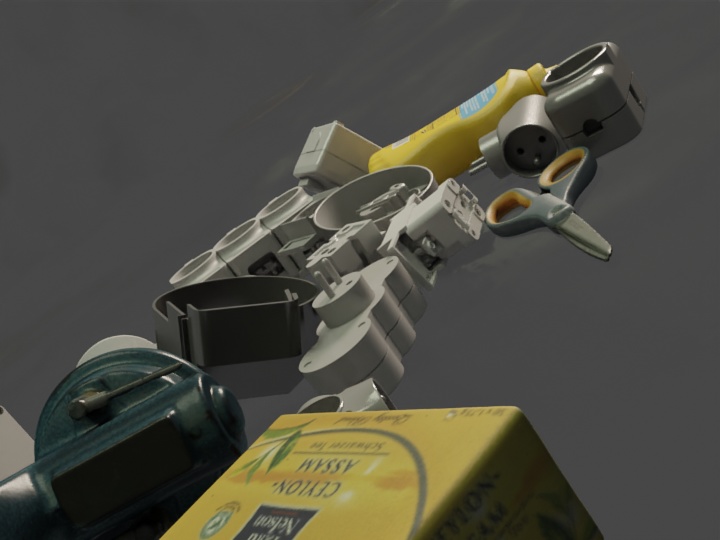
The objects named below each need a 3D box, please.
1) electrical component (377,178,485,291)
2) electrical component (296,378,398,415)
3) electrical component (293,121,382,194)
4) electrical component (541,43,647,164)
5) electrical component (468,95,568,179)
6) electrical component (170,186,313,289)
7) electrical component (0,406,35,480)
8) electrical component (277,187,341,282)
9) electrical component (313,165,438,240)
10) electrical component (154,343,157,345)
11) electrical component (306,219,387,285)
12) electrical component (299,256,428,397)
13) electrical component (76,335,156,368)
[{"bbox_3d":[0.052,-0.028,0.758,0.064,0.042,0.081,-39,15,31],"label":"electrical component"},{"bbox_3d":[-0.016,0.089,0.564,0.077,0.044,0.079,-35,15,2],"label":"electrical component"},{"bbox_3d":[-0.008,-0.093,1.041,0.062,0.096,0.061,2,67,66],"label":"electrical component"},{"bbox_3d":[0.173,-0.128,0.797,0.054,0.059,0.095,-27,17,29],"label":"electrical component"},{"bbox_3d":[0.120,-0.097,0.845,0.079,0.043,0.077,-28,17,23],"label":"electrical component"},{"bbox_3d":[-0.098,-0.009,1.009,0.150,0.061,0.089,-37,15,-8],"label":"electrical component"},{"bbox_3d":[-0.322,0.175,0.893,0.057,0.078,0.113,-30,15,28],"label":"electrical component"},{"bbox_3d":[-0.025,-0.029,0.909,0.081,0.063,0.042,-45,19,-31],"label":"electrical component"},{"bbox_3d":[0.020,-0.042,0.852,0.099,0.064,0.099,-32,15,10],"label":"electrical component"},{"bbox_3d":[-0.161,0.073,0.946,0.061,0.035,0.035,-31,15,6],"label":"electrical component"},{"bbox_3d":[0.000,0.000,0.782,0.066,0.055,0.048,-43,17,-26],"label":"electrical component"},{"bbox_3d":[-0.005,0.026,0.677,0.052,0.073,0.138,-28,17,25],"label":"electrical component"},{"bbox_3d":[-0.191,0.092,0.869,0.080,0.080,0.051,-38,10,-11],"label":"electrical component"}]
